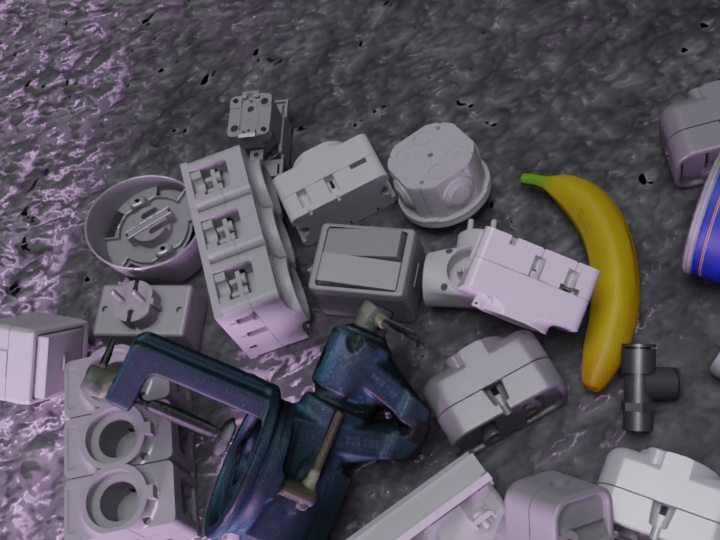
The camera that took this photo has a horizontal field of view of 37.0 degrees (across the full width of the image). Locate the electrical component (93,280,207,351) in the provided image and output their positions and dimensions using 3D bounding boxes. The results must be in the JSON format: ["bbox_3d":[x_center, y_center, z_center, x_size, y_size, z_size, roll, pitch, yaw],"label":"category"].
[{"bbox_3d":[-0.183,0.033,0.900,0.083,0.075,0.047,0,65,15],"label":"electrical component"}]

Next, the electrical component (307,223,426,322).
[{"bbox_3d":[0.000,0.000,0.875,0.096,0.061,0.061,5,66,17],"label":"electrical component"}]

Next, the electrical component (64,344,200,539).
[{"bbox_3d":[-0.184,0.140,0.855,0.089,0.061,0.150,-13,62,9],"label":"electrical component"}]

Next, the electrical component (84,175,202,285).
[{"bbox_3d":[-0.181,-0.034,0.939,0.099,0.064,0.099,-6,63,12],"label":"electrical component"}]

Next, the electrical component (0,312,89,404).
[{"bbox_3d":[-0.265,0.072,0.897,0.061,0.096,0.061,8,96,19],"label":"electrical component"}]

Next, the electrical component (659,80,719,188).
[{"bbox_3d":[0.290,-0.111,0.856,0.095,0.053,0.059,-14,62,8],"label":"electrical component"}]

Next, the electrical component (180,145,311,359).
[{"bbox_3d":[-0.091,-0.017,0.892,0.062,0.089,0.150,-20,61,5],"label":"electrical component"}]

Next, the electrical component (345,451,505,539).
[{"bbox_3d":[0.048,0.191,0.766,0.121,0.078,0.063,-35,83,-4],"label":"electrical component"}]

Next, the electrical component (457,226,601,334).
[{"bbox_3d":[0.123,0.012,0.798,0.089,0.050,0.055,22,86,0],"label":"electrical component"}]

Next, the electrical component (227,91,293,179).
[{"bbox_3d":[-0.090,-0.122,0.959,0.042,0.063,0.081,-5,64,13],"label":"electrical component"}]

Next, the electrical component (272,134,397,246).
[{"bbox_3d":[-0.023,-0.072,0.923,0.089,0.050,0.055,-27,61,1],"label":"electrical component"}]

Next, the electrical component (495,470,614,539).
[{"bbox_3d":[0.131,0.187,0.724,0.059,0.054,0.095,8,105,56],"label":"electrical component"}]

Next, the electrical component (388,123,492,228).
[{"bbox_3d":[0.066,-0.079,0.895,0.080,0.051,0.080,-13,49,15],"label":"electrical component"}]

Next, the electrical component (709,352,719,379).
[{"bbox_3d":[0.284,0.070,0.778,0.046,0.040,0.040,36,78,21],"label":"electrical component"}]

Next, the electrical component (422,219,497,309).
[{"bbox_3d":[0.094,-0.007,0.863,0.077,0.044,0.079,2,63,15],"label":"electrical component"}]

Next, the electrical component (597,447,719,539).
[{"bbox_3d":[0.212,0.162,0.743,0.095,0.053,0.059,17,70,22],"label":"electrical component"}]

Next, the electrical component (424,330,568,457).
[{"bbox_3d":[0.100,0.090,0.809,0.095,0.053,0.059,-29,61,0],"label":"electrical component"}]
